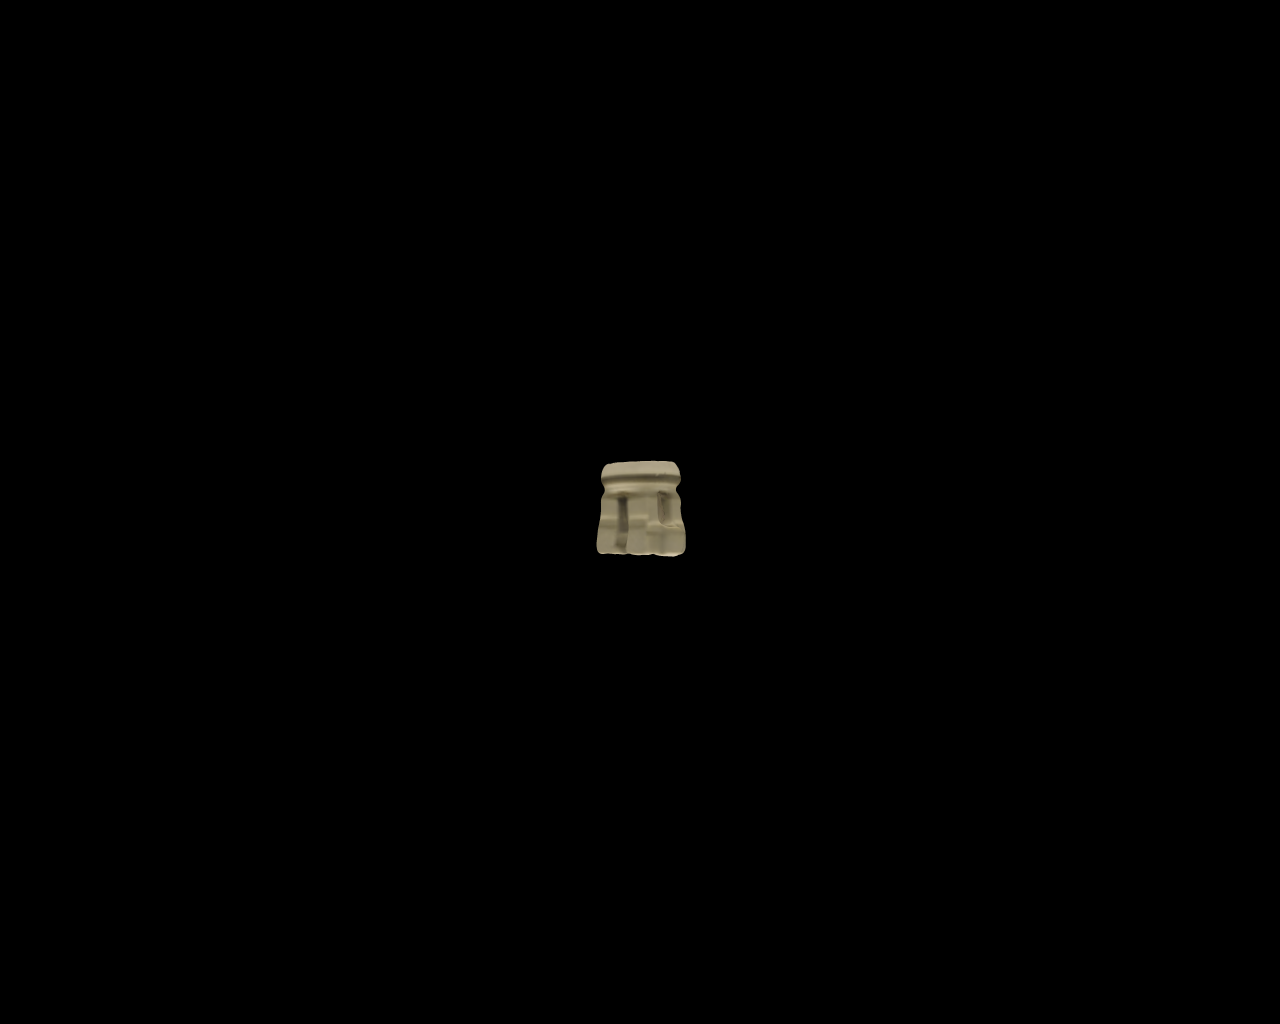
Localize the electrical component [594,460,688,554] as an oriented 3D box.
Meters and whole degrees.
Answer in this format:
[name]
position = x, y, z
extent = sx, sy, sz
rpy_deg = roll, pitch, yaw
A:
[electrical component]
position = 0.001, -0.003, 0.650
extent = 0.066, 0.055, 0.048
rpy_deg = -2, -3, 40
